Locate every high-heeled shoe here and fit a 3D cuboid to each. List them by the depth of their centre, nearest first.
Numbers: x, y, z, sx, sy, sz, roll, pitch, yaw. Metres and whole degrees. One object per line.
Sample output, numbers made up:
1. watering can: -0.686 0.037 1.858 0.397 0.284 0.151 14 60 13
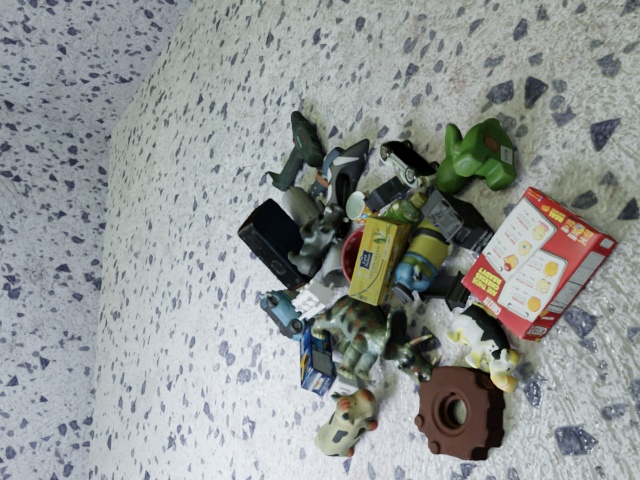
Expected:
1. high-heeled shoe: 0.077 -0.127 1.370 0.248 0.086 0.145 -55 49 24

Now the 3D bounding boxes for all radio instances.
1. radio: -0.098 0.015 1.394 0.073 0.229 0.131 -33 15 41

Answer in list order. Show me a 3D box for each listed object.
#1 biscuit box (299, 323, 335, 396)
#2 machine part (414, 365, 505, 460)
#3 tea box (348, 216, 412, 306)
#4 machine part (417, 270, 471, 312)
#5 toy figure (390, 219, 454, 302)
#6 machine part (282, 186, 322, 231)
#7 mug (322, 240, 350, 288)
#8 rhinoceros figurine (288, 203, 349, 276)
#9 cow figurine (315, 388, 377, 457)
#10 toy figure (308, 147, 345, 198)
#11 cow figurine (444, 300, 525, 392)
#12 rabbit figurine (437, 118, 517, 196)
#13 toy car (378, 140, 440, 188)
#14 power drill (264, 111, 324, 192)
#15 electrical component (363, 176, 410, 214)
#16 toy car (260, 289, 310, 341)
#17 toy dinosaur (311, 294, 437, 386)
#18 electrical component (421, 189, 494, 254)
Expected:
1. biscuit box: -0.010 0.279 1.276 0.062 0.059 0.203 -62 12 17
2. machine part: 0.254 0.315 0.987 0.179 0.056 0.179 -23 59 45
3. tea box: 0.124 0.040 1.098 0.068 0.098 0.169 17 99 25
4. machine part: 0.249 0.100 1.076 0.139 0.039 0.084 0 58 57
5. toy figure: 0.206 0.039 1.083 0.180 0.089 0.082 -50 32 -19
6. machine part: -0.044 -0.077 1.503 0.079 0.079 0.243 -59 40 20
7. mug: 0.049 0.046 1.335 0.109 0.081 0.107 -53 33 38
8. rhinoceros figurine: -0.003 -0.004 1.320 0.190 0.073 0.112 -61 22 -7
9. cow figurine: 0.055 0.390 1.159 0.194 0.127 0.086 -56 43 26
10. toy figure: 0.024 -0.180 1.470 0.154 0.058 0.064 -58 34 29
11. cow figurine: 0.307 0.187 0.960 0.098 0.068 0.168 -56 41 14
12. rabbit figurine: 0.288 -0.161 1.076 0.170 0.121 0.159 139 138 -57
13. toy car: 0.202 -0.172 1.215 0.202 0.073 0.056 -126 30 -47
14. power drill: -0.080 -0.258 1.625 0.207 0.086 0.232 -50 45 18
15. electrical component: 0.155 -0.107 1.222 0.048 0.075 0.119 55 161 2
16. toy car: -0.079 0.185 1.424 0.161 0.103 0.109 51 154 0
17. toy dinosaur: 0.093 0.188 1.203 0.192 0.131 0.405 -55 34 4
18. electrical component: 0.266 -0.043 1.054 0.058 0.115 0.134 -52 44 24
